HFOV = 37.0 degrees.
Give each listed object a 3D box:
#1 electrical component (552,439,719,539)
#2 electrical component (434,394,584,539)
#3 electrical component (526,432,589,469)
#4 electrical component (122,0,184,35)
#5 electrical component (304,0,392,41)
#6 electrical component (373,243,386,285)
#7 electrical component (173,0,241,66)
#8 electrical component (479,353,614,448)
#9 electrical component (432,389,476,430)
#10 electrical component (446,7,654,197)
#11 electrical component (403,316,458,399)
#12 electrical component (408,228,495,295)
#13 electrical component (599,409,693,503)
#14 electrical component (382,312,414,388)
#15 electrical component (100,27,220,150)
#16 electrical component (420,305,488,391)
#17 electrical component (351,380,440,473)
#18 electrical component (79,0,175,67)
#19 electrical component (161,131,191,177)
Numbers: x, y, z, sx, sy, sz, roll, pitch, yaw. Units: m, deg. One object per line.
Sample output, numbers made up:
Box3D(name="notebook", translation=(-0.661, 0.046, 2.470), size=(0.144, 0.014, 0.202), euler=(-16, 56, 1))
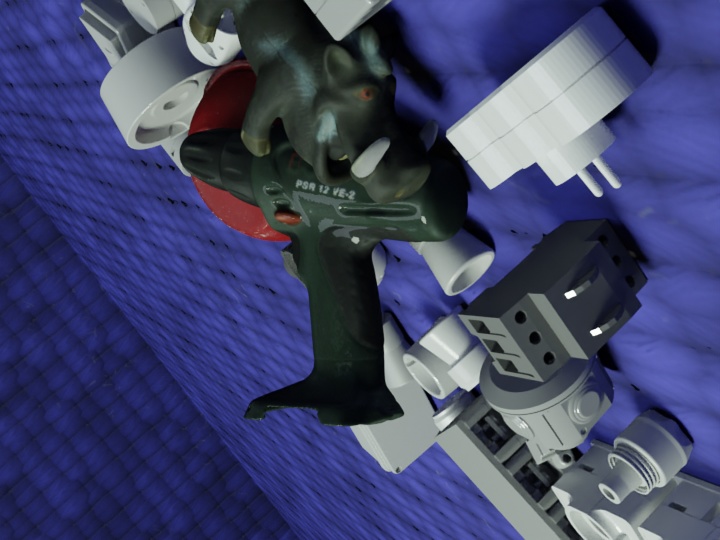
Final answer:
Box3D(name="electrical component", translation=(0.227, 0.199, 0.754), size=(0.105, 0.060, 0.186), euler=(56, 162, -20))
Box3D(name="electrical component", translation=(0.143, 0.171, 0.902), size=(0.150, 0.062, 0.089), euler=(47, 163, 7))
Box3D(name="electrical component", translation=(0.143, 0.112, 0.796), size=(0.055, 0.048, 0.066), euler=(103, 143, -70))
Box3D(name="electrical component", translation=(-0.190, -0.240, 0.836), size=(0.052, 0.074, 0.138), euler=(35, 158, 39))
Box3D(name="electrical component", translation=(-0.011, -0.174, 0.572), size=(0.076, 0.047, 0.066), euler=(51, 163, -7))
Box3D(name="electrical component", translation=(0.000, 0.000, 0.928), size=(0.048, 0.048, 0.062), euler=(44, 169, 17))
Box3D(name="electrical component", translation=(-0.112, -0.195, 0.787), size=(0.079, 0.043, 0.077), euler=(51, 163, -7))
Box3D(name="electrical component", translation=(0.124, 0.074, 0.712), size=(0.080, 0.080, 0.051), euler=(24, 154, 55))
Box3D(name="electrical component", translation=(0.099, 0.142, 0.980), size=(0.055, 0.045, 0.045), euler=(50, 163, 1))
Box3D(name="electrical component", translation=(0.098, -0.066, 0.520), size=(0.073, 0.052, 0.138), euler=(50, 163, -3))
Box3D(name="electrical component", translation=(0.070, 0.075, 0.905), size=(0.055, 0.047, 0.055), euler=(44, 162, 18))
Box3D(name="electrical component", translation=(0.056, -0.020, 0.748), size=(0.065, 0.044, 0.044), euler=(48, 164, 21))
Box3D(name="electrical component", translation=(0.183, 0.125, 0.702), size=(0.043, 0.062, 0.043), euler=(44, 162, 18))
Box3D(name="electrical component", translation=(0.028, 0.074, 1.020), size=(0.065, 0.044, 0.044), euler=(60, 161, -16))
Box3D(name="electrical component", translation=(-0.167, -0.158, 0.904), size=(0.060, 0.108, 0.108), euler=(54, 164, 7))
Box3D(name="electrical component", translation=(0.081, 0.062, 0.853), size=(0.055, 0.045, 0.045), euler=(47, 163, 6))
Box3D(name="electrical component", translation=(0.029, 0.144, 1.104), size=(0.057, 0.078, 0.113), euler=(34, 157, 50))
Box3D(name="electrical component", translation=(-0.200, -0.204, 0.959), size=(0.062, 0.061, 0.096), euler=(39, 160, 31))
Box3D(name="electrical component", translation=(-0.165, -0.127, 1.052), size=(0.047, 0.055, 0.055), euler=(46, 163, 23))
